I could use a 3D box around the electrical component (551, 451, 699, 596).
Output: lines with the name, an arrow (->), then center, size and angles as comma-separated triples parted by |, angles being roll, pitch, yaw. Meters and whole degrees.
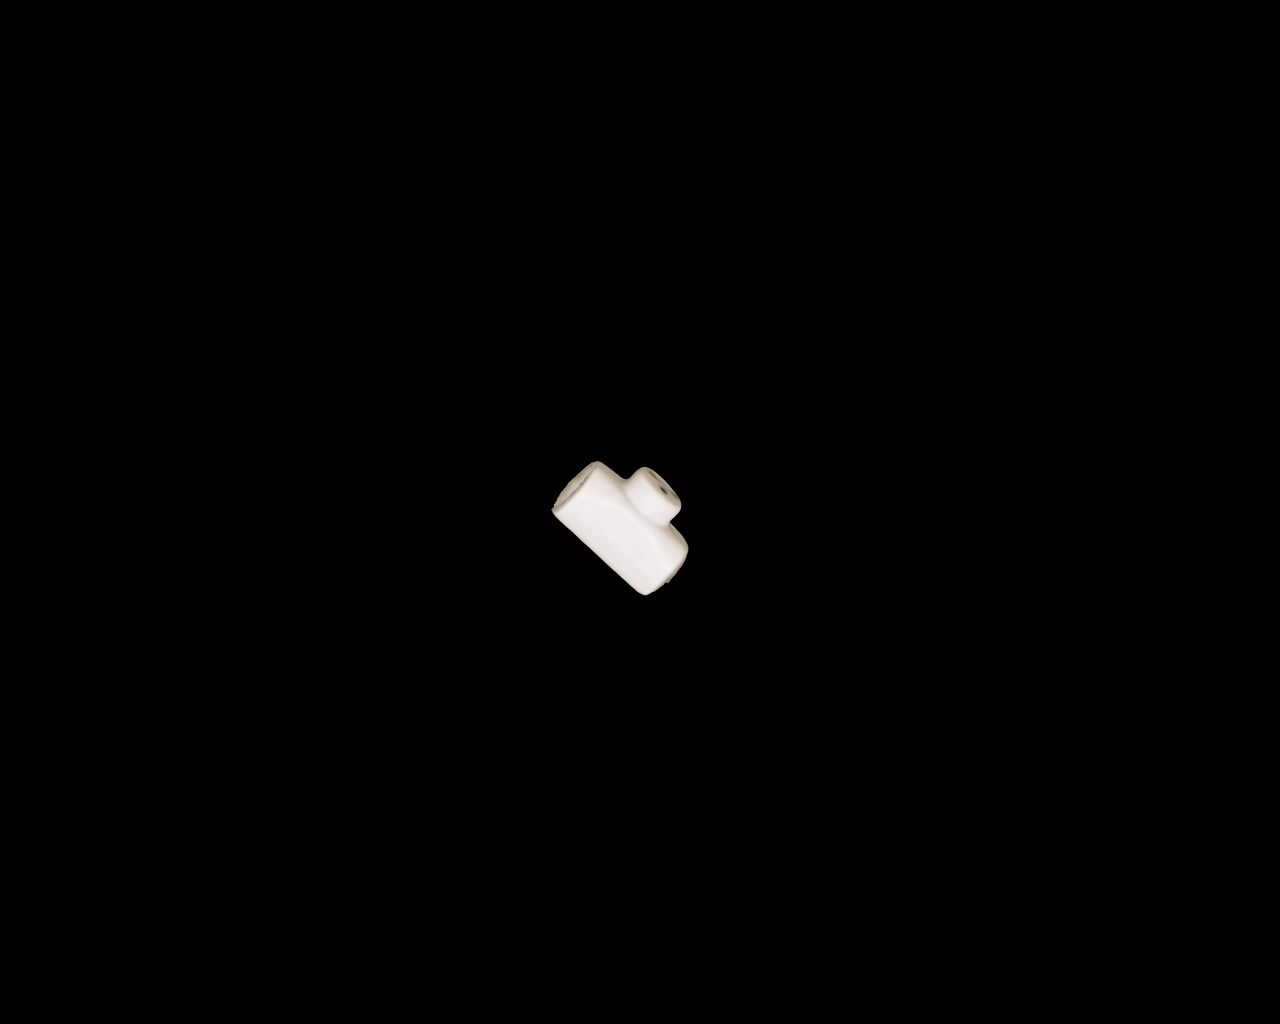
electrical component -> 0.001, -0.003, 0.650 | 0.077, 0.079, 0.044 | 43, 12, -11
